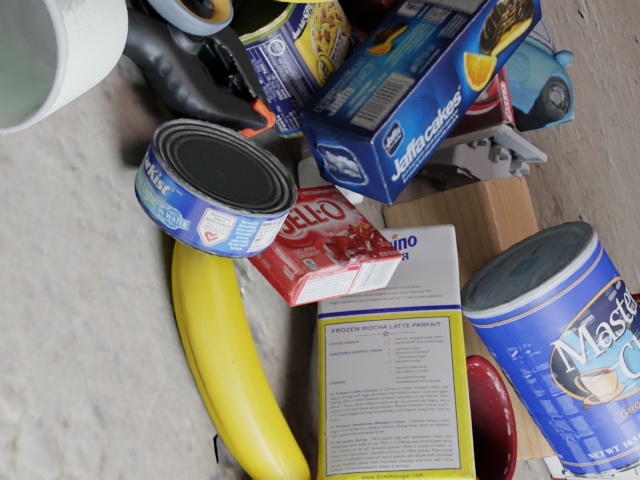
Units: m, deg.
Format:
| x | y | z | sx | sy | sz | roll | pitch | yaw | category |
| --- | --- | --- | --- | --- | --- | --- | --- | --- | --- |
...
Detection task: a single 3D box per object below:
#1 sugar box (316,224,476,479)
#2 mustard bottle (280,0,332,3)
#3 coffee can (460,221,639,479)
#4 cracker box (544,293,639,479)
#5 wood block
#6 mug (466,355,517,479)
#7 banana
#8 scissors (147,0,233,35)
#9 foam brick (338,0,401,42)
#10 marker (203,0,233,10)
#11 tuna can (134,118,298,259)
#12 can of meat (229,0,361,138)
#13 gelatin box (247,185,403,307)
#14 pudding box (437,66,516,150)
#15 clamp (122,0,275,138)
| x | y | z | sx | sy | sz | roll | pitch | yaw | category |
| --- | --- | --- | --- | --- | --- | --- | --- | --- | --- |
| 0.045 | 0.076 | 0.668 | 0.048 | 0.093 | 0.176 | 76 | 12 | -54 | sugar box |
| -0.028 | -0.237 | 0.687 | 0.096 | 0.058 | 0.192 | -5 | 55 | -18 | mustard bottle |
| 0.172 | 0.073 | 0.719 | 0.140 | 0.103 | 0.102 | 56 | 36 | -11 | coffee can |
| 0.271 | 0.152 | 0.937 | 0.213 | 0.164 | 0.072 | 60 | 37 | -22 | cracker box |
| 0.129 | 0.062 | 0.826 | 0.090 | 0.090 | 0.206 | -9 | 85 | -59 | wood block |
| 0.073 | 0.119 | 0.723 | 0.093 | 0.082 | 0.117 | -36 | 108 | -56 | mug |
| -0.046 | 0.067 | 0.604 | 0.069 | 0.037 | 0.198 | -18 | 92 | -58 | banana |
| -0.112 | -0.147 | 0.555 | 0.201 | 0.016 | 0.096 | -24 | 90 | -53 | scissors |
| 0.050 | -0.169 | 0.752 | 0.051 | 0.053 | 0.078 | -52 | 145 | -10 | foam brick |
| -0.060 | -0.193 | 0.705 | 0.020 | 0.020 | 0.121 | 39 | 46 | -43 | marker |
| -0.058 | -0.029 | 0.587 | 0.086 | 0.034 | 0.086 | 23 | 29 | -14 | tuna can |
| -0.016 | -0.129 | 0.712 | 0.084 | 0.058 | 0.102 | 56 | 37 | -31 | can of meat |
| -0.004 | 0.001 | 0.651 | 0.089 | 0.030 | 0.073 | -8 | 46 | -45 | gelatin box |
| 0.084 | -0.114 | 0.806 | 0.039 | 0.114 | 0.090 | 12 | 67 | -63 | pudding box |
| -0.088 | -0.128 | 0.620 | 0.171 | 0.039 | 0.120 | 40 | 50 | -40 | clamp |
